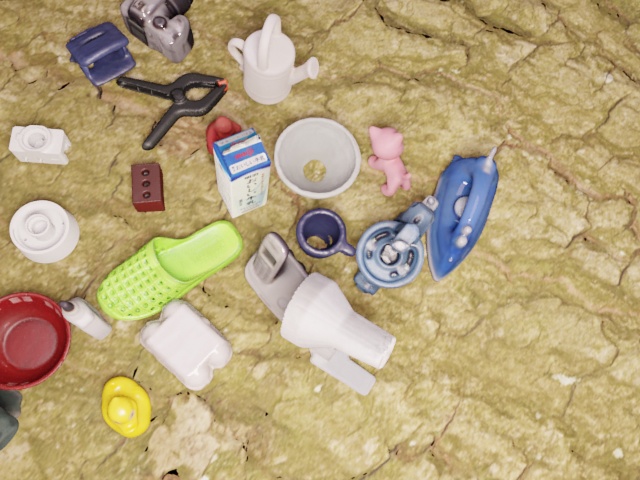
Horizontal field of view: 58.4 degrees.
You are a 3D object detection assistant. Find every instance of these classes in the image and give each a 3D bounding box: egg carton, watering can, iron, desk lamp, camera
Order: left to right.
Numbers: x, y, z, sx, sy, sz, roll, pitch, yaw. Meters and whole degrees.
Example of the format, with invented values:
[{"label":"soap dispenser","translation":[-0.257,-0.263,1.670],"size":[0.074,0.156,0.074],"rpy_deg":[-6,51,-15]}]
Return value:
[{"label":"camera","translation":[-0.307,-0.458,1.148],"size":[0.143,0.100,0.137],"rpy_deg":[36,73,4]},{"label":"egg carton","translation":[-0.229,0.179,0.990],"size":[0.150,0.069,0.107],"rpy_deg":[41,73,5]},{"label":"watering can","translation":[-0.089,-0.352,1.098],"size":[0.173,0.194,0.101],"rpy_deg":[-1,74,-8]},{"label":"desk lamp","translation":[0.036,0.159,0.956],"size":[0.203,0.213,0.118],"rpy_deg":[32,72,2]},{"label":"iron","translation":[0.277,-0.052,1.087],"size":[0.118,0.141,0.258],"rpy_deg":[20,72,-1]}]

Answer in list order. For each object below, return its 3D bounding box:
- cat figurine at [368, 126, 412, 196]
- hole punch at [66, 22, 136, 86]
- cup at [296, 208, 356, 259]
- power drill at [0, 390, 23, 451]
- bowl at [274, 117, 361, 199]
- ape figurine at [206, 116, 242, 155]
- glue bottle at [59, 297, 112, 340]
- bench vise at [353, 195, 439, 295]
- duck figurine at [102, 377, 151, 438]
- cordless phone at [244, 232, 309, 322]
[{"label":"cat figurine","translation":[0.140,-0.163,1.114],"size":[0.067,0.117,0.128],"rpy_deg":[-25,78,-13]},{"label":"hole punch","translation":[-0.431,-0.372,1.112],"size":[0.109,0.091,0.101],"rpy_deg":[-36,81,-15]},{"label":"cup","translation":[0.010,0.004,1.060],"size":[0.117,0.095,0.092],"rpy_deg":[30,72,2]},{"label":"power drill","translation":[-0.545,0.237,0.858],"size":[0.229,0.208,0.076],"rpy_deg":[31,72,2]},{"label":"bowl","translation":[-0.008,-0.148,1.112],"size":[0.167,0.074,0.167],"rpy_deg":[2,74,-7]},{"label":"ape figurine","translation":[-0.185,-0.204,1.096],"size":[0.078,0.092,0.076],"rpy_deg":[-27,79,-14]},{"label":"glue bottle","translation":[-0.390,0.120,0.931],"size":[0.078,0.173,0.037],"rpy_deg":[40,73,5]},{"label":"bench vise","translation":[0.140,-0.012,1.016],"size":[0.121,0.219,0.207],"rpy_deg":[21,72,-1]},{"label":"duck figurine","translation":[-0.324,0.274,0.941],"size":[0.077,0.086,0.104],"rpy_deg":[-26,79,-14]},{"label":"cordless phone","translation":[-0.060,0.063,0.986],"size":[0.094,0.185,0.147],"rpy_deg":[-41,83,-16]}]
